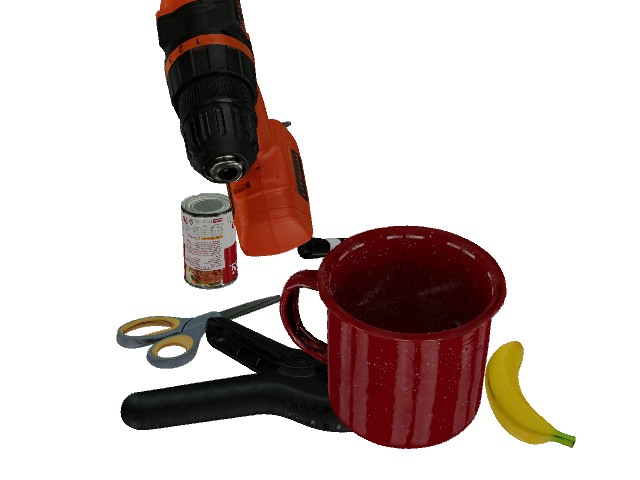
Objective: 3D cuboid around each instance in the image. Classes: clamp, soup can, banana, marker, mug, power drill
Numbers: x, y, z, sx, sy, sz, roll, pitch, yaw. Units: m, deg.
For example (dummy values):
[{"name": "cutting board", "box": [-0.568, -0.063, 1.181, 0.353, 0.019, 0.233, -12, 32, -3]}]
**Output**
[{"name": "clamp", "box": [-0.017, 0.097, 0.761, 0.210, 0.036, 0.164, 3, 19, 9]}, {"name": "soup can", "box": [-0.138, 0.000, 1.322, 0.068, 0.102, 0.068, 0, 26, 0]}, {"name": "banana", "box": [0.216, 0.169, 1.181, 0.069, 0.037, 0.198, 11, 26, -14]}, {"name": "marker", "box": [0.025, 0.007, 0.922, 0.020, 0.020, 0.120, 0, 0, 44]}, {"name": "mug", "box": [0.033, 0.049, 0.550, 0.117, 0.081, 0.093, 12, 37, 17]}, {"name": "power drill", "box": [-0.051, -0.071, 0.678, 0.057, 0.184, 0.187, -13, -36, 4]}]

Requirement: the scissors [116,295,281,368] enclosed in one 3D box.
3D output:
[{"name": "scissors", "box": [-0.117, 0.097, 1.150, 0.201, 0.016, 0.096, -7, 31, -24]}]
